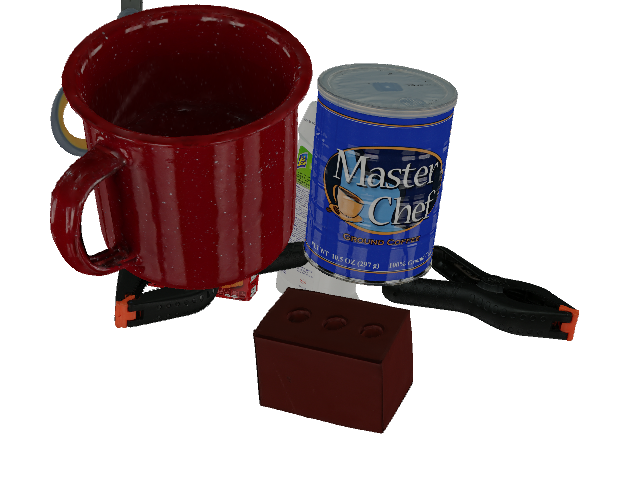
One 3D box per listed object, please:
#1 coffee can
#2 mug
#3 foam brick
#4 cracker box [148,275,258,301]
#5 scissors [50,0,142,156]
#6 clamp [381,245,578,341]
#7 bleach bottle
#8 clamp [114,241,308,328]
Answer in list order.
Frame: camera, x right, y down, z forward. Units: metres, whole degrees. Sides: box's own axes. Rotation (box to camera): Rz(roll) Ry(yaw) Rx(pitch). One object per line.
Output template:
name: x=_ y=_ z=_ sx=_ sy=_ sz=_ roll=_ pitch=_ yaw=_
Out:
coffee can: x=0.043 y=-0.051 z=0.806 sx=0.103 sy=0.140 sz=0.103 roll=4 pitch=27 yaw=-2
mug: x=-0.057 y=-0.028 z=0.418 sx=0.093 sy=0.081 sz=0.117 roll=26 pitch=48 yaw=24
foam brick: x=0.008 y=0.067 z=0.603 sx=0.078 sy=0.051 sz=0.053 roll=10 pitch=31 yaw=19
cracker box: x=-0.171 y=-0.024 z=1.625 sx=0.164 sy=0.214 sz=0.072 roll=10 pitch=18 yaw=7
scissors: x=-0.142 y=-0.134 z=0.704 sx=0.096 sy=0.202 sz=0.016 roll=-10 pitch=-14 yaw=-27
clamp: x=0.152 y=0.047 z=0.977 sx=0.171 sy=0.039 sz=0.120 roll=17 pitch=29 yaw=15
bleach bottle: x=0.009 y=-0.052 z=1.190 sx=0.067 sy=0.251 sz=0.103 roll=-7 pitch=22 yaw=-40
clamp: x=-0.132 y=0.018 z=1.018 sx=0.165 sy=0.036 sz=0.209 roll=27 pitch=37 yaw=27
